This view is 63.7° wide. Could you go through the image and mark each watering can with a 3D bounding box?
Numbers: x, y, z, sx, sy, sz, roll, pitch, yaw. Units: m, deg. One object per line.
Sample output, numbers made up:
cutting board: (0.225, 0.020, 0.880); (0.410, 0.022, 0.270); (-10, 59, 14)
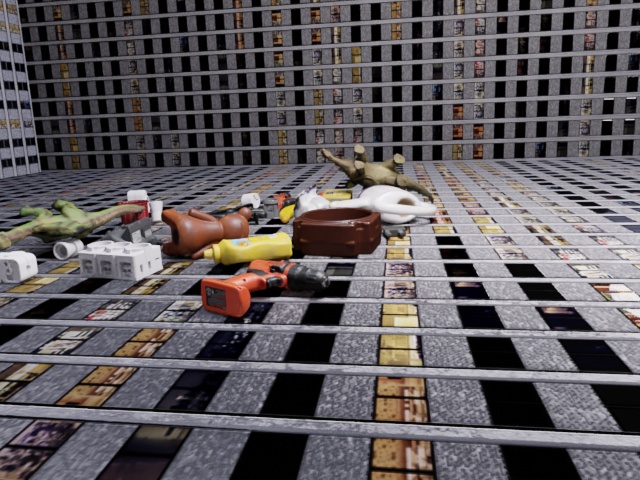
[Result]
watering can: (0.170, -0.108, 1.524); (0.348, 0.103, 0.226); (3, 11, -16)

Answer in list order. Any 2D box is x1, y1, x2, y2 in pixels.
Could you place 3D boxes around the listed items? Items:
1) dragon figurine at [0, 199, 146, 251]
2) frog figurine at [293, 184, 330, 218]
dragon figurine: (-0.647, -0.035, 1.347); (0.413, 0.120, 0.244); (-16, 20, -26)
frog figurine: (0.005, -0.077, 1.525); (0.160, 0.121, 0.138); (39, 15, 13)
